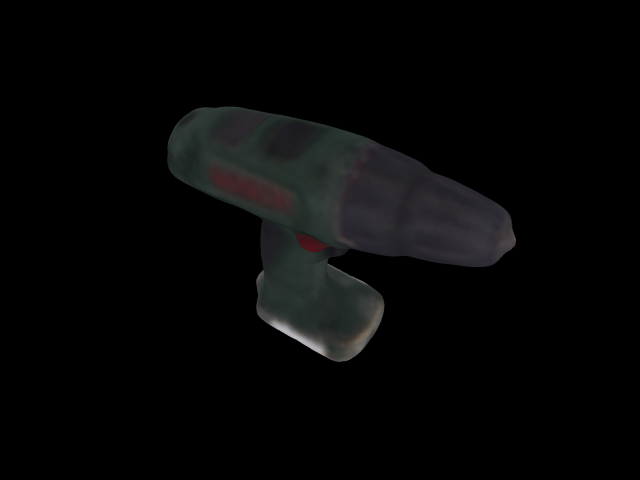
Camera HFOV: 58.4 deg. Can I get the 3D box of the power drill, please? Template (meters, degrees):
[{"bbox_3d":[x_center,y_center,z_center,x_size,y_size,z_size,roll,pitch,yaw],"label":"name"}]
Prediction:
[{"bbox_3d":[0.004,0.001,0.400,0.229,0.208,0.076,26,60,17],"label":"power drill"}]
